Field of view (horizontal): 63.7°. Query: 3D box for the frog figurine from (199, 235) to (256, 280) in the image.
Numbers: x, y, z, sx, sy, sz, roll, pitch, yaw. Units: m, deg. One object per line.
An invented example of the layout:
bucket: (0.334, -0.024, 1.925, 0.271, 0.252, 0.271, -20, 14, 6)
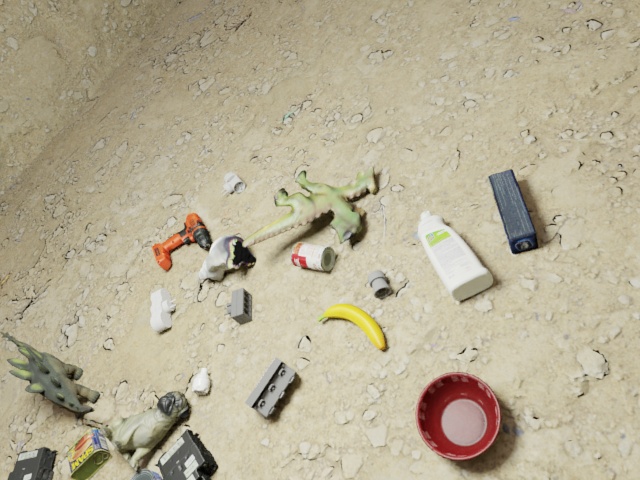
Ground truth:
frog figurine: (-0.289, 0.052, 1.508, 0.158, 0.121, 0.140, -14, 17, 33)

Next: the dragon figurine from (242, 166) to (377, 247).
dragon figurine: (0.004, -0.071, 1.411, 0.245, 0.119, 0.416, 27, 62, 35)
